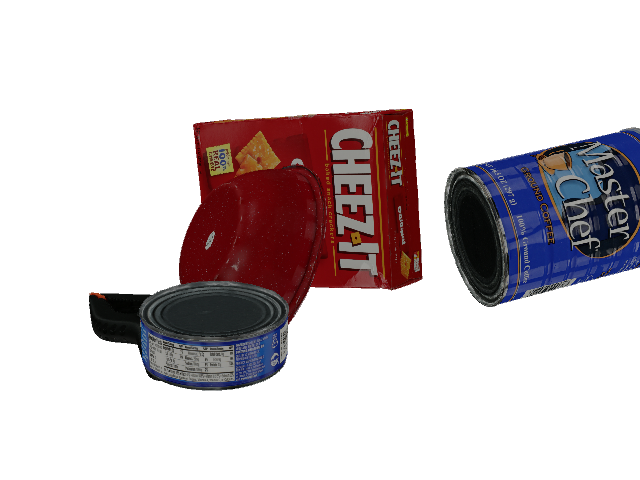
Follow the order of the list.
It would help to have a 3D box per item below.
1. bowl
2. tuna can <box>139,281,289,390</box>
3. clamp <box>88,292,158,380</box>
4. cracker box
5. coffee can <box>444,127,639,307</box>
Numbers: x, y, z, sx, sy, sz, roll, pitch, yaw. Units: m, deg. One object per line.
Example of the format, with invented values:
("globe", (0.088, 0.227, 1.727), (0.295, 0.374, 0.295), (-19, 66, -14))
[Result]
("bowl", (-0.064, 0.007, 0.828), (0.055, 0.162, 0.162), (22, -11, -30))
("tuna can", (-0.061, 0.054, 0.616), (0.086, 0.034, 0.086), (1, 19, 0))
("clamp", (-0.173, 0.089, 1.091), (0.210, 0.036, 0.164), (10, 19, 33))
("cracker box", (-0.015, -0.039, 1.029), (0.214, 0.164, 0.072), (1, 10, 32))
("coffee can", (0.174, -0.017, 0.772), (0.140, 0.103, 0.103), (-13, 3, -12))
